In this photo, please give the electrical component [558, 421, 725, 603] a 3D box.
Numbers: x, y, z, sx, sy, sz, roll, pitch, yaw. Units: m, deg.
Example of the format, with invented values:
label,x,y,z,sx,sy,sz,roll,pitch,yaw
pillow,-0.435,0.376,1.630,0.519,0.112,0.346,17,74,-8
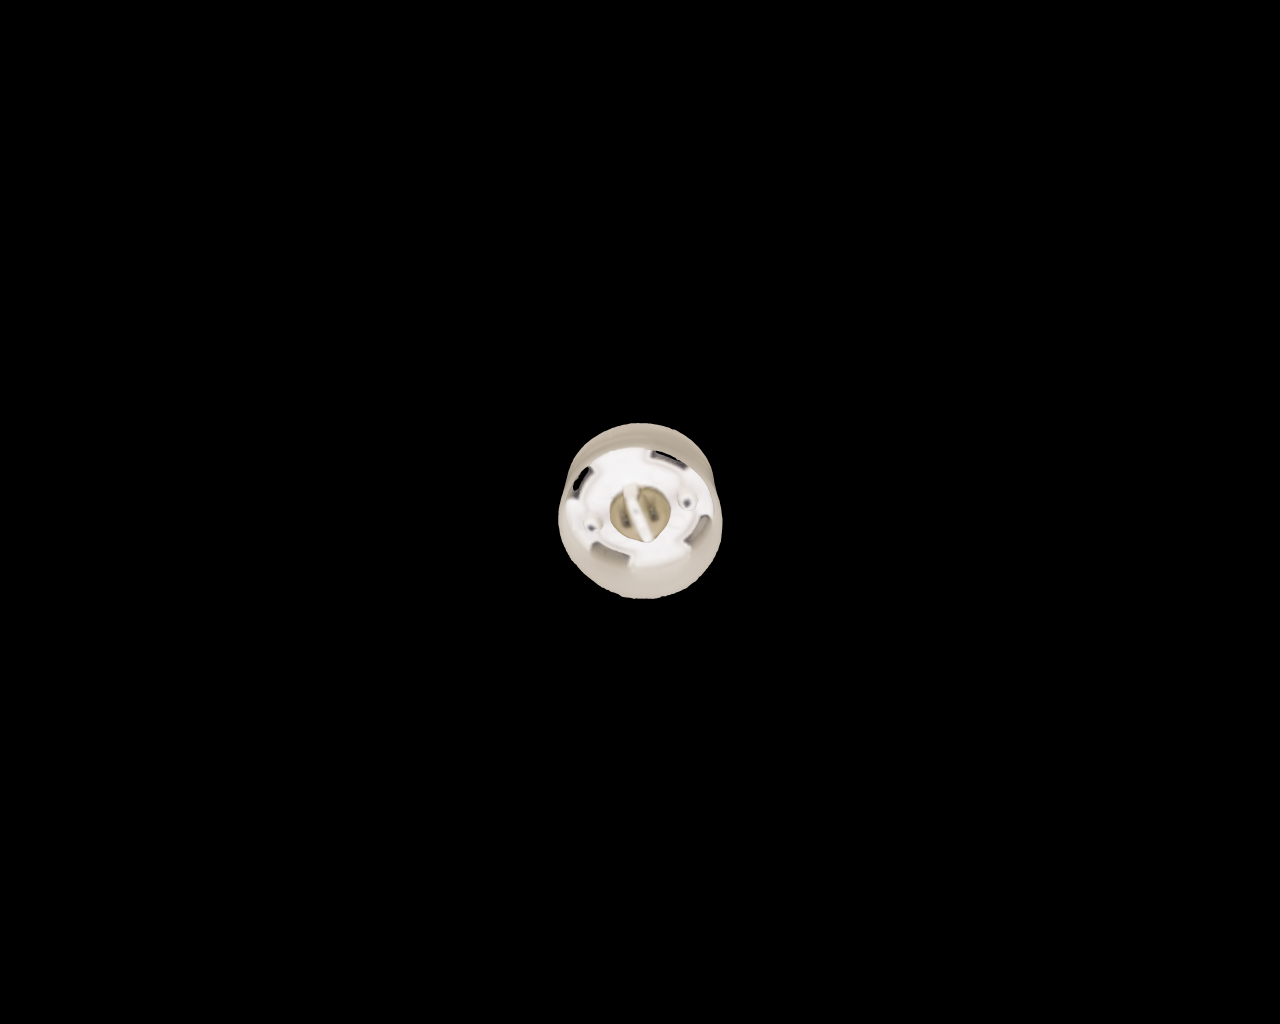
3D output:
label,x,y,z,sx,sy,sz,roll,pitch,yaw
electrical component,0.001,-0.003,0.650,0.099,0.099,0.064,0,37,0
